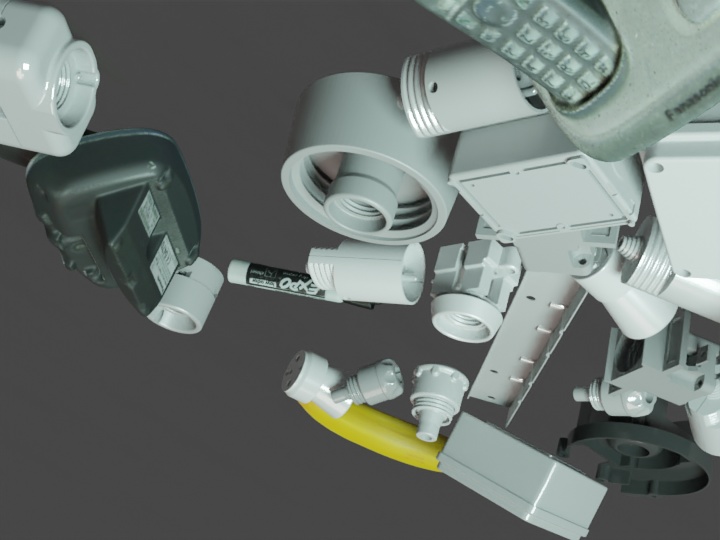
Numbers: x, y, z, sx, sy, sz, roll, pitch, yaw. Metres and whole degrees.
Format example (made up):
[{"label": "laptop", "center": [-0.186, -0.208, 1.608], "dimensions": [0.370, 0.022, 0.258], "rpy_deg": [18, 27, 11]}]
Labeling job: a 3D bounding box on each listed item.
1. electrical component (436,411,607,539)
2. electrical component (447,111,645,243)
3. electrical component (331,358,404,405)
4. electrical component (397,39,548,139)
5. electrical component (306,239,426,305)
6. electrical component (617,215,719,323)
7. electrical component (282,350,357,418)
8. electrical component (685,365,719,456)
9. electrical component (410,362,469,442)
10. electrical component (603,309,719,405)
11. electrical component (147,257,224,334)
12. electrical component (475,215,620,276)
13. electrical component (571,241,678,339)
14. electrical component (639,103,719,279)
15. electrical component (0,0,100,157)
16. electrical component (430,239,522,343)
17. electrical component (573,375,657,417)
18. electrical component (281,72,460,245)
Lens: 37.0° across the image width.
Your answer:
[{"label": "electrical component", "center": [0.140, 0.178, 0.928], "dimensions": [0.109, 0.056, 0.109], "rpy_deg": [24, 175, 42]}, {"label": "electrical component", "center": [0.094, -0.058, 0.562], "dimensions": [0.096, 0.061, 0.062], "rpy_deg": [-7, 144, 39]}, {"label": "electrical component", "center": [0.005, 0.100, 0.920], "dimensions": [0.061, 0.035, 0.035], "rpy_deg": [-21, 141, 14]}, {"label": "electrical component", "center": [0.053, -0.093, 0.542], "dimensions": [0.081, 0.043, 0.043], "rpy_deg": [-7, 144, 39]}, {"label": "electrical component", "center": [0.000, 0.000, 0.746], "dimensions": [0.081, 0.043, 0.043], "rpy_deg": [3, 150, 26]}, {"label": "electrical component", "center": [0.190, -0.001, 0.632], "dimensions": [0.081, 0.043, 0.043], "rpy_deg": [22, 153, -5]}, {"label": "electrical component", "center": [-0.035, 0.100, 0.952], "dimensions": [0.055, 0.045, 0.045], "rpy_deg": [28, 151, -19]}, {"label": "electrical component", "center": [0.258, 0.099, 0.778], "dimensions": [0.043, 0.043, 0.081], "rpy_deg": [3, 150, 26]}, {"label": "electrical component", "center": [0.062, 0.111, 0.896], "dimensions": [0.048, 0.062, 0.048], "rpy_deg": [13, 151, 7]}, {"label": "electrical component", "center": [0.210, 0.063, 0.741], "dimensions": [0.064, 0.042, 0.081], "rpy_deg": [23, 153, -14]}, {"label": "electrical component", "center": [-0.143, 0.019, 0.861], "dimensions": [0.055, 0.047, 0.055], "rpy_deg": [14, 153, 7]}, {"label": "electrical component", "center": [0.114, -0.028, 0.629], "dimensions": [0.081, 0.042, 0.063], "rpy_deg": [5, 154, 24]}, {"label": "electrical component", "center": [0.162, 0.008, 0.670], "dimensions": [0.065, 0.044, 0.044], "rpy_deg": [38, 147, -26]}, {"label": "electrical component", "center": [0.188, -0.046, 0.535], "dimensions": [0.078, 0.057, 0.113], "rpy_deg": [2, 149, 27]}, {"label": "electrical component", "center": [-0.196, -0.113, 0.639], "dimensions": [0.059, 0.053, 0.095], "rpy_deg": [13, 152, 9]}, {"label": "electrical component", "center": [0.074, 0.015, 0.716], "dimensions": [0.066, 0.055, 0.048], "rpy_deg": [-9, 142, 42]}, {"label": "electrical component", "center": [0.192, 0.094, 0.818], "dimensions": [0.061, 0.035, 0.035], "rpy_deg": [-6, 145, 41]}, {"label": "electrical component", "center": [0.006, -0.056, 0.620], "dimensions": [0.108, 0.060, 0.108], "rpy_deg": [14, 153, 7]}]
